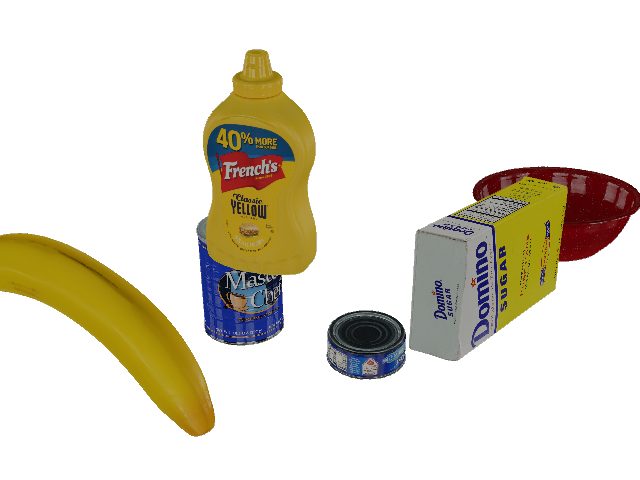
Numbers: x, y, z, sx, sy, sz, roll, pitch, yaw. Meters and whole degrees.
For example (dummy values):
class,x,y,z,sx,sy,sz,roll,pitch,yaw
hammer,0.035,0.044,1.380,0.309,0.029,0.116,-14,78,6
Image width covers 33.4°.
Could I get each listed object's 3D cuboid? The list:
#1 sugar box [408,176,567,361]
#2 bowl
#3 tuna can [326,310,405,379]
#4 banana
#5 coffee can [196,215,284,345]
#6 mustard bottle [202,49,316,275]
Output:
class,x,y,z,sx,sy,sz,roll,pitch,yaw
sugar box,0.129,0.017,0.800,0.048,0.093,0.175,13,23,30
bowl,0.230,-0.022,1.048,0.162,0.055,0.162,-1,23,0
tuna can,0.049,0.111,1.148,0.086,0.034,0.086,0,29,0
banana,-0.140,0.044,0.636,0.198,0.070,0.037,26,27,14
coffee can,-0.098,0.045,1.331,0.103,0.140,0.103,-1,26,0
mustard bottle,-0.052,-0.067,0.907,0.096,0.192,0.058,10,28,19
